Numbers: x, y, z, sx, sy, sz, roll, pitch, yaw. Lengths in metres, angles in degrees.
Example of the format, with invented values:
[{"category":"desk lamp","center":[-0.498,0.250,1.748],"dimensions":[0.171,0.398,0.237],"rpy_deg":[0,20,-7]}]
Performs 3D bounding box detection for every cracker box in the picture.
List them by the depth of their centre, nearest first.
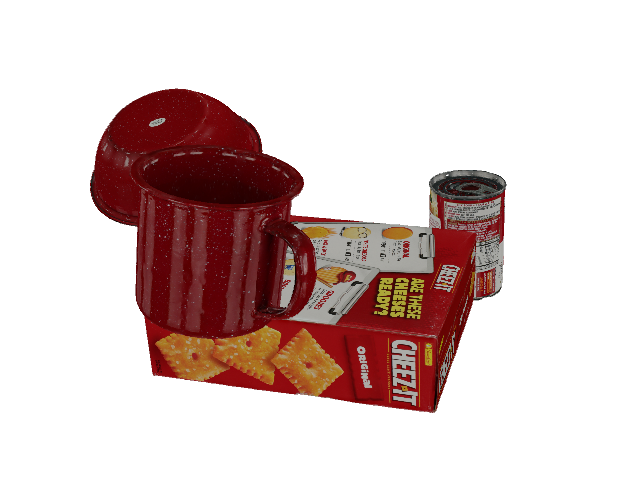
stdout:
[{"category":"cracker box","center":[-0.001,0.048,0.805],"dimensions":[0.214,0.072,0.164],"rpy_deg":[6,28,16]}]

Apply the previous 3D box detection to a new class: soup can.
[{"category":"soup can","center":[0.132,-0.005,0.961],"dimensions":[0.068,0.102,0.068],"rpy_deg":[-2,23,1]}]

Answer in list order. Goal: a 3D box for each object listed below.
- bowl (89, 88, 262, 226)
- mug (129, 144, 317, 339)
[{"category":"bowl","center":[-0.136,-0.086,0.946],"dimensions":[0.162,0.055,0.162],"rpy_deg":[-9,43,8]},{"category":"mug","center":[-0.050,0.005,0.579],"dimensions":[0.117,0.081,0.093],"rpy_deg":[22,28,31]}]
